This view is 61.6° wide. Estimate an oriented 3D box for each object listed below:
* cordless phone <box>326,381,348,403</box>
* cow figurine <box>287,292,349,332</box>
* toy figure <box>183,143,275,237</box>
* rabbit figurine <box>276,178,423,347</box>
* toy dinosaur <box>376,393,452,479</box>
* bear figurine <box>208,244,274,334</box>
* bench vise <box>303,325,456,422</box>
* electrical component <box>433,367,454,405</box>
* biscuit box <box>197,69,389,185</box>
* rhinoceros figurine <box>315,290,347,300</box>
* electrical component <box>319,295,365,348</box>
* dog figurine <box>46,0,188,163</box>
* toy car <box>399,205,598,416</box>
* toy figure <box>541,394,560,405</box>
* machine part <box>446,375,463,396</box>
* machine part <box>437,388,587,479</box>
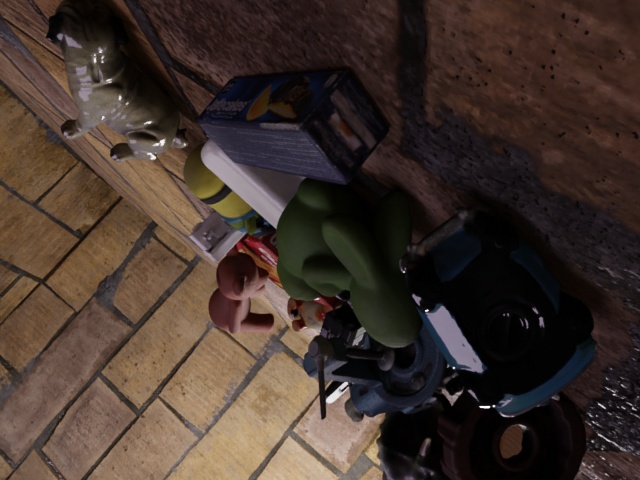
[{"bbox_3d":[0.059,0.239,1.070,0.089,0.184,0.146,37,168,28],"label":"cordless phone"},{"bbox_3d":[0.004,0.131,1.038,0.195,0.127,0.085,-4,94,50],"label":"cow figurine"},{"bbox_3d":[-0.115,-0.062,0.738,0.082,0.089,0.180,26,160,29],"label":"toy figure"},{"bbox_3d":[0.045,0.018,0.521,0.170,0.121,0.159,48,151,31],"label":"rabbit figurine"},{"bbox_3d":[0.172,0.310,0.869,0.131,0.192,0.405,9,-171,14],"label":"toy dinosaur"},{"bbox_3d":[-0.133,0.085,0.965,0.195,0.132,0.120,-59,43,47],"label":"bear figurine"},{"bbox_3d":[0.066,0.147,0.635,0.240,0.129,0.223,16,142,-41],"label":"bench vise"},{"bbox_3d":[0.177,0.181,0.754,0.045,0.102,0.078,34,177,3],"label":"electrical component"},{"bbox_3d":[-0.035,-0.099,0.457,0.062,0.059,0.203,46,165,-34],"label":"biscuit box"},{"bbox_3d":[0.013,0.031,0.706,0.112,0.073,0.190,25,159,-23],"label":"rhinoceros figurine"},{"bbox_3d":[0.054,0.148,0.890,0.058,0.134,0.115,30,-153,27],"label":"electrical component"},{"bbox_3d":[-0.234,-0.189,0.655,0.172,0.121,0.190,9,157,-20],"label":"dog figurine"},{"bbox_3d":[0.129,0.050,0.430,0.161,0.109,0.103,50,-177,-7],"label":"toy car"},{"bbox_3d":[0.204,0.127,0.576,0.154,0.058,0.064,40,174,-26],"label":"toy figure"},{"bbox_3d":[0.193,0.238,0.967,0.139,0.084,0.039,13,108,43],"label":"machine part"},{"bbox_3d":[0.231,0.243,0.653,0.179,0.179,0.056,41,170,-8],"label":"machine part"}]
